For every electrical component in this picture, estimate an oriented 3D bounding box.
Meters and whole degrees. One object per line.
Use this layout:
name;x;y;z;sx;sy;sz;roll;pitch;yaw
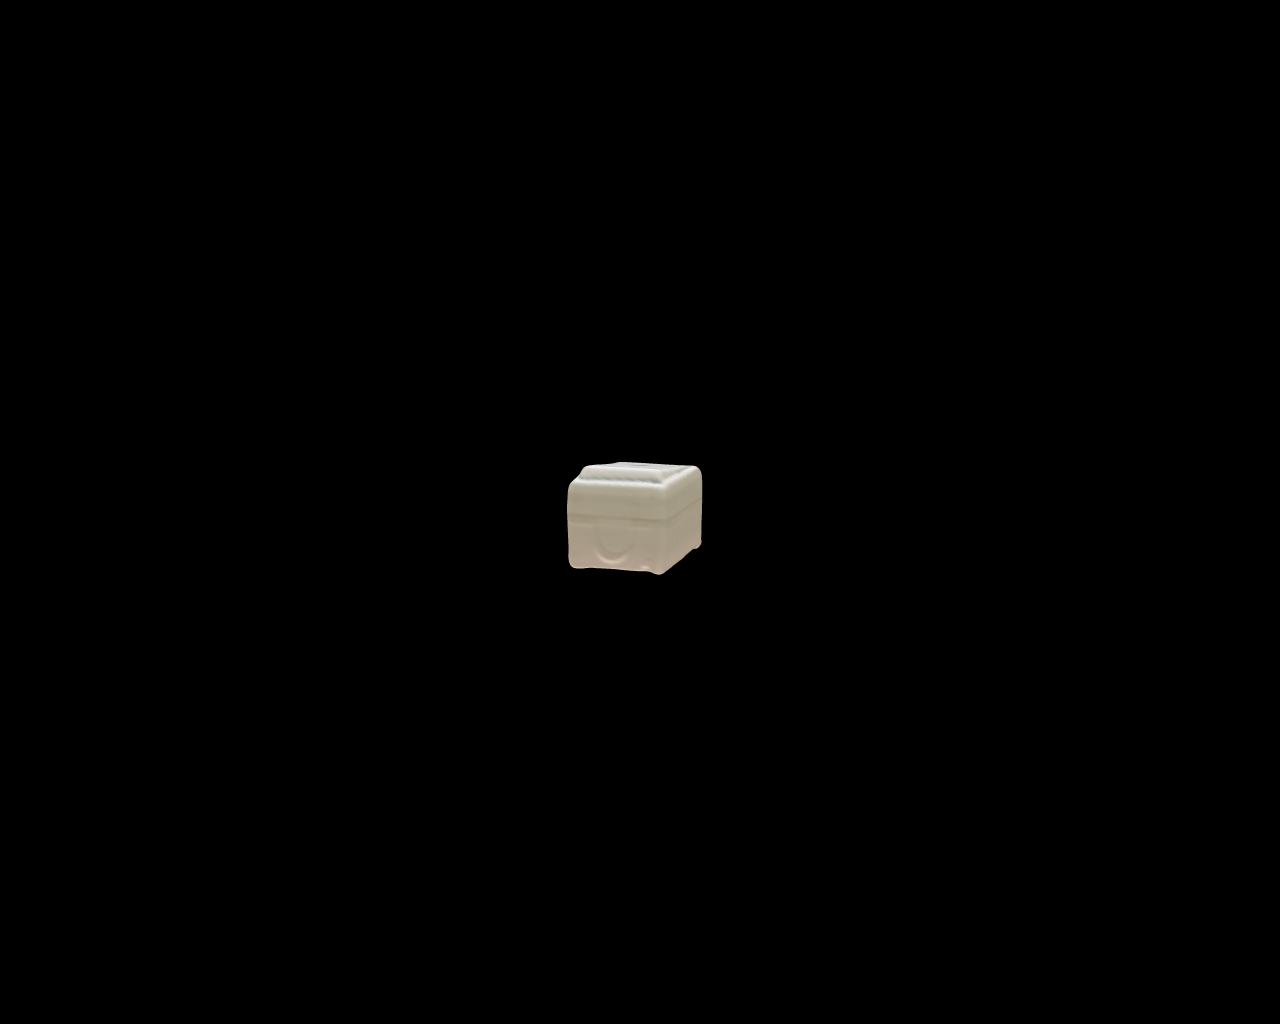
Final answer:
electrical component;0.001;-0.003;0.650;0.062;0.061;0.096;4;13;19
